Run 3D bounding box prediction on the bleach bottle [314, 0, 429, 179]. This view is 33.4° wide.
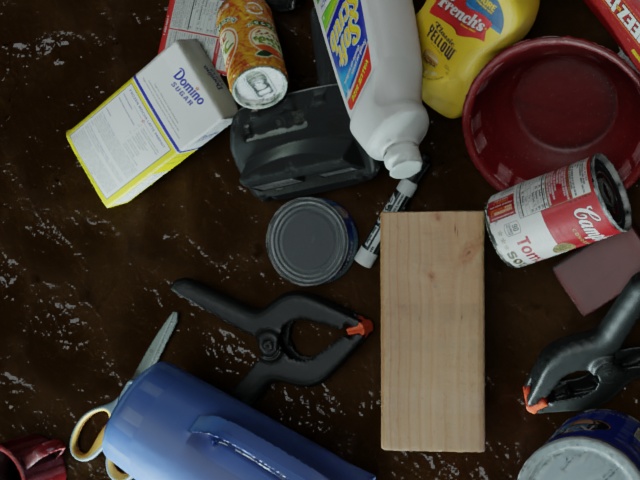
[{"bbox_3d":[0.050,-0.172,0.932,0.103,0.068,0.251,-47,48,49],"label":"bleach bottle"}]

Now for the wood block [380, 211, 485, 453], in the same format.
[{"bbox_3d":[0.101,0.077,0.949,0.090,0.090,0.206,0,91,8],"label":"wood block"}]

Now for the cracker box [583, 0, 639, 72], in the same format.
[{"bbox_3d":[0.300,-0.255,0.838,0.213,0.072,0.164,-33,78,-6],"label":"cracker box"}]

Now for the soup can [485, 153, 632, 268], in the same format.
[{"bbox_3d":[0.197,-0.023,0.888,0.102,0.068,0.068,-22,83,32],"label":"soup can"}]

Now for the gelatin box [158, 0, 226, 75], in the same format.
[{"bbox_3d":[-0.114,-0.207,1.075,0.089,0.030,0.073,15,95,22],"label":"gelatin box"}]

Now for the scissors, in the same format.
[{"bbox_3d":[-0.187,0.175,1.121,0.202,0.016,0.096,-45,76,17],"label":"scissors"}]

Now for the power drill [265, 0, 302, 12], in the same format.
[{"bbox_3d":[-0.065,-0.333,1.018,0.184,0.057,0.188,35,117,16],"label":"power drill"}]

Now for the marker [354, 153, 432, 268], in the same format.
[{"bbox_3d":[0.070,-0.029,1.008,0.020,0.020,0.121,34,104,18],"label":"marker"}]

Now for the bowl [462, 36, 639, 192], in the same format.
[{"bbox_3d":[0.206,-0.106,0.911,0.162,0.055,0.162,10,123,16],"label":"bowl"}]

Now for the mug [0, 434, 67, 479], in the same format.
[{"bbox_3d":[-0.319,0.248,1.142,0.117,0.081,0.093,-42,76,18],"label":"mug"}]

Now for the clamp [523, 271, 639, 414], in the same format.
[{"bbox_3d":[0.255,0.104,0.911,0.120,0.039,0.172,37,124,-15],"label":"clamp"}]

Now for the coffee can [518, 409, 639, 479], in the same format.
[{"bbox_3d":[0.226,0.201,0.881,0.103,0.140,0.103,0,91,22],"label":"coffee can"}]

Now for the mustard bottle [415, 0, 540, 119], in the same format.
[{"bbox_3d":[0.134,-0.197,0.906,0.096,0.058,0.192,54,143,18],"label":"mustard bottle"}]

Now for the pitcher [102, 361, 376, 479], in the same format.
[{"bbox_3d":[-0.078,0.212,0.991,0.243,0.144,0.149,30,108,12],"label":"pitcher"}]

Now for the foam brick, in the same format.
[{"bbox_3d":[0.248,0.023,0.917,0.078,0.052,0.051,-37,78,20],"label":"foam brick"}]

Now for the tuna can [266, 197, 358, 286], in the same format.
[{"bbox_3d":[-0.007,0.001,1.032,0.086,0.033,0.086,0,91,23],"label":"tuna can"}]

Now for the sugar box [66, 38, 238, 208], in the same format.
[{"bbox_3d":[-0.170,-0.116,1.076,0.176,0.048,0.093,-32,87,27],"label":"sugar box"}]

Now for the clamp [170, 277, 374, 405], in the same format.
[{"bbox_3d":[-0.051,0.093,1.050,0.210,0.036,0.164,-20,88,23],"label":"clamp"}]
